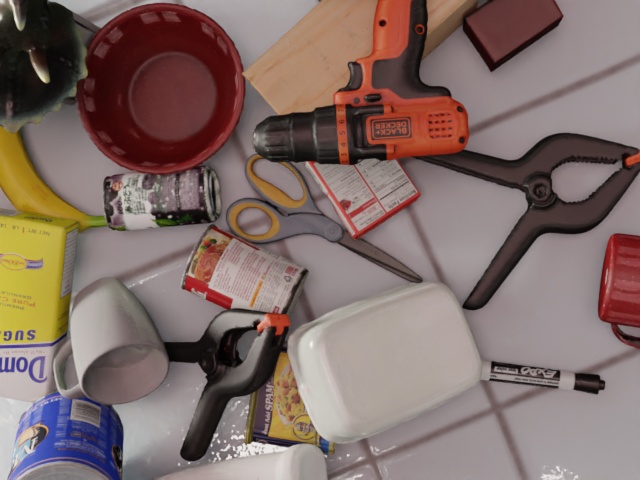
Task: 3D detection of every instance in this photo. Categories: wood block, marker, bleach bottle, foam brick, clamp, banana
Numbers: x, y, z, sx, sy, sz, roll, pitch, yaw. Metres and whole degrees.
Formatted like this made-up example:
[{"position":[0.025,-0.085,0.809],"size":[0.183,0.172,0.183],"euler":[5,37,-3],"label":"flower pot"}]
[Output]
[{"position":[0.039,-0.183,0.978],"size":[0.206,0.091,0.090],"euler":[-41,86,4],"label":"wood block"},{"position":[0.203,0.127,0.991],"size":[0.121,0.020,0.020],"euler":[6,89,6],"label":"marker"},{"position":[-0.116,0.248,0.978],"size":[0.251,0.068,0.102],"euler":[-10,78,25],"label":"bleach bottle"},{"position":[0.177,-0.201,0.984],"size":[0.078,0.053,0.051],"euler":[-34,86,5],"label":"foam brick"},{"position":[-0.090,0.125,0.971],"size":[0.172,0.039,0.120],"euler":[-31,75,35],"label":"clamp"},{"position":[-0.285,-0.074,1.039],"size":[0.069,0.037,0.198],"euler":[-36,87,-13],"label":"banana"},{"position":[0.193,-0.050,0.986],"size":[0.210,0.036,0.164],"euler":[-26,86,3],"label":"clamp"}]

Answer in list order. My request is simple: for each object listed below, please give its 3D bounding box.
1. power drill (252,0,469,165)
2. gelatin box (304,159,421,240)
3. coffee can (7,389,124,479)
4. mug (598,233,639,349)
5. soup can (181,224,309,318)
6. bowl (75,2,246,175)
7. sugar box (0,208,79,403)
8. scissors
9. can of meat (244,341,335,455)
[{"position":[0.030,-0.158,0.905],"size":[0.184,0.057,0.188],"euler":[-3,92,2],"label":"power drill"},{"position":[0.039,-0.056,1.000],"size":[0.073,0.030,0.089],"euler":[-33,86,-9],"label":"gelatin box"},{"position":[-0.228,0.211,0.958],"size":[0.102,0.140,0.103],"euler":[-3,109,-9],"label":"coffee can"},{"position":[0.294,0.048,0.956],"size":[0.081,0.093,0.117],"euler":[8,125,11],"label":"mug"},{"position":[-0.070,0.036,0.997],"size":[0.102,0.068,0.068],"euler":[25,91,5],"label":"soup can"},{"position":[-0.146,-0.140,1.014],"size":[0.162,0.055,0.162],"euler":[0,89,6],"label":"bowl"},{"position":[-0.287,0.062,1.013],"size":[0.093,0.048,0.176],"euler":[9,100,6],"label":"sugar box"},{"position":[-0.007,0.001,1.016],"size":[0.202,0.016,0.096],"euler":[45,91,6],"label":"scissors"},{"position":[-0.021,0.145,0.995],"size":[0.084,0.057,0.102],"euler":[8,89,4],"label":"can of meat"}]
